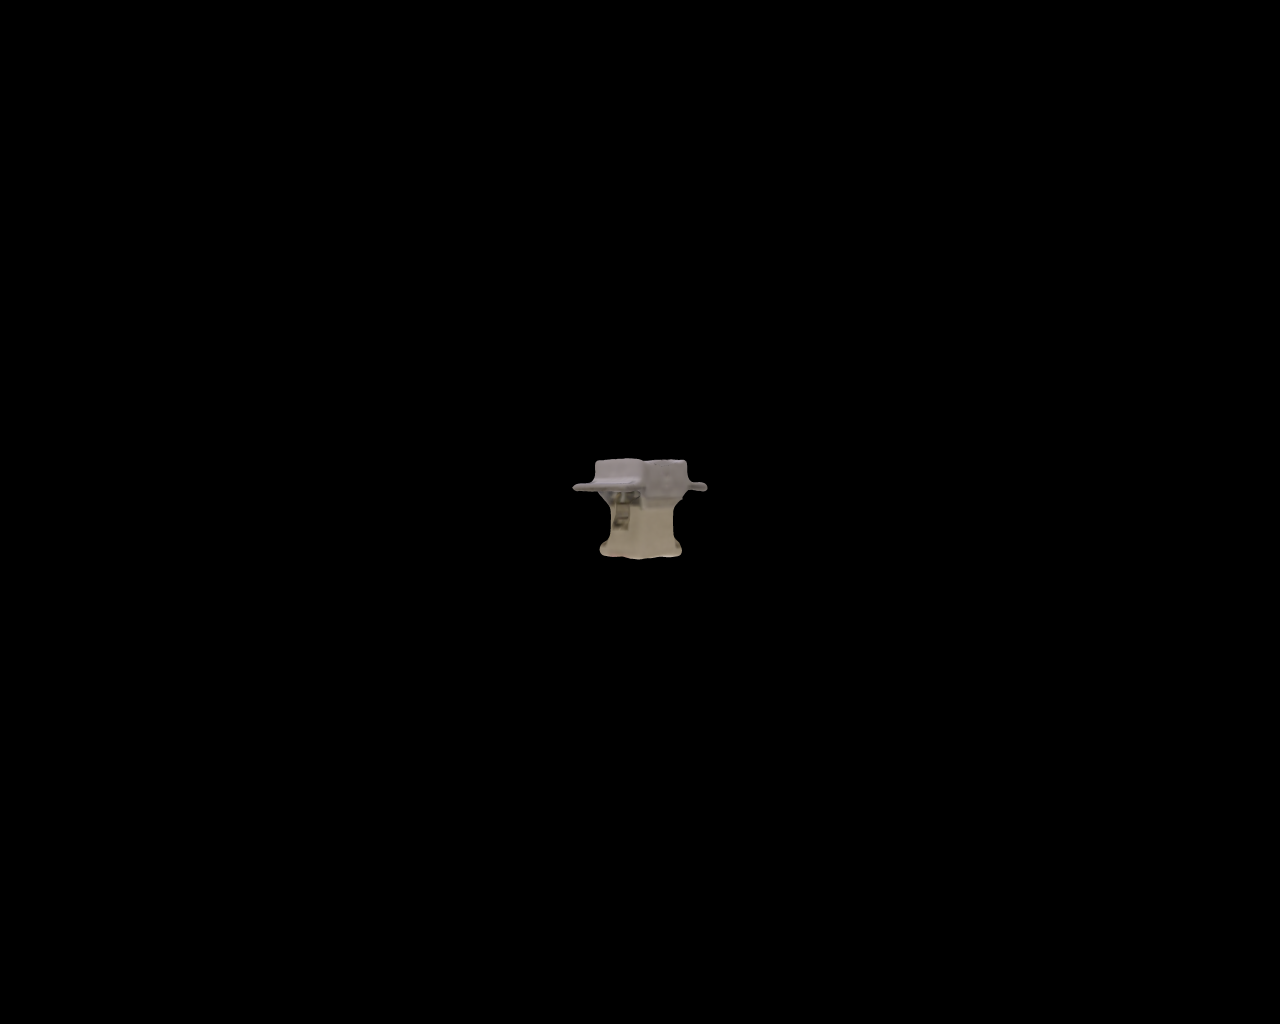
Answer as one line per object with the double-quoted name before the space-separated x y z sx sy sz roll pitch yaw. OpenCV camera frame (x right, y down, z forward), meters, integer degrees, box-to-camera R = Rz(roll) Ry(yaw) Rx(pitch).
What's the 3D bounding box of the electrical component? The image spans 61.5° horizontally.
"electrical component" 0.001 -0.003 0.650 0.042 0.063 0.081 2 3 43
